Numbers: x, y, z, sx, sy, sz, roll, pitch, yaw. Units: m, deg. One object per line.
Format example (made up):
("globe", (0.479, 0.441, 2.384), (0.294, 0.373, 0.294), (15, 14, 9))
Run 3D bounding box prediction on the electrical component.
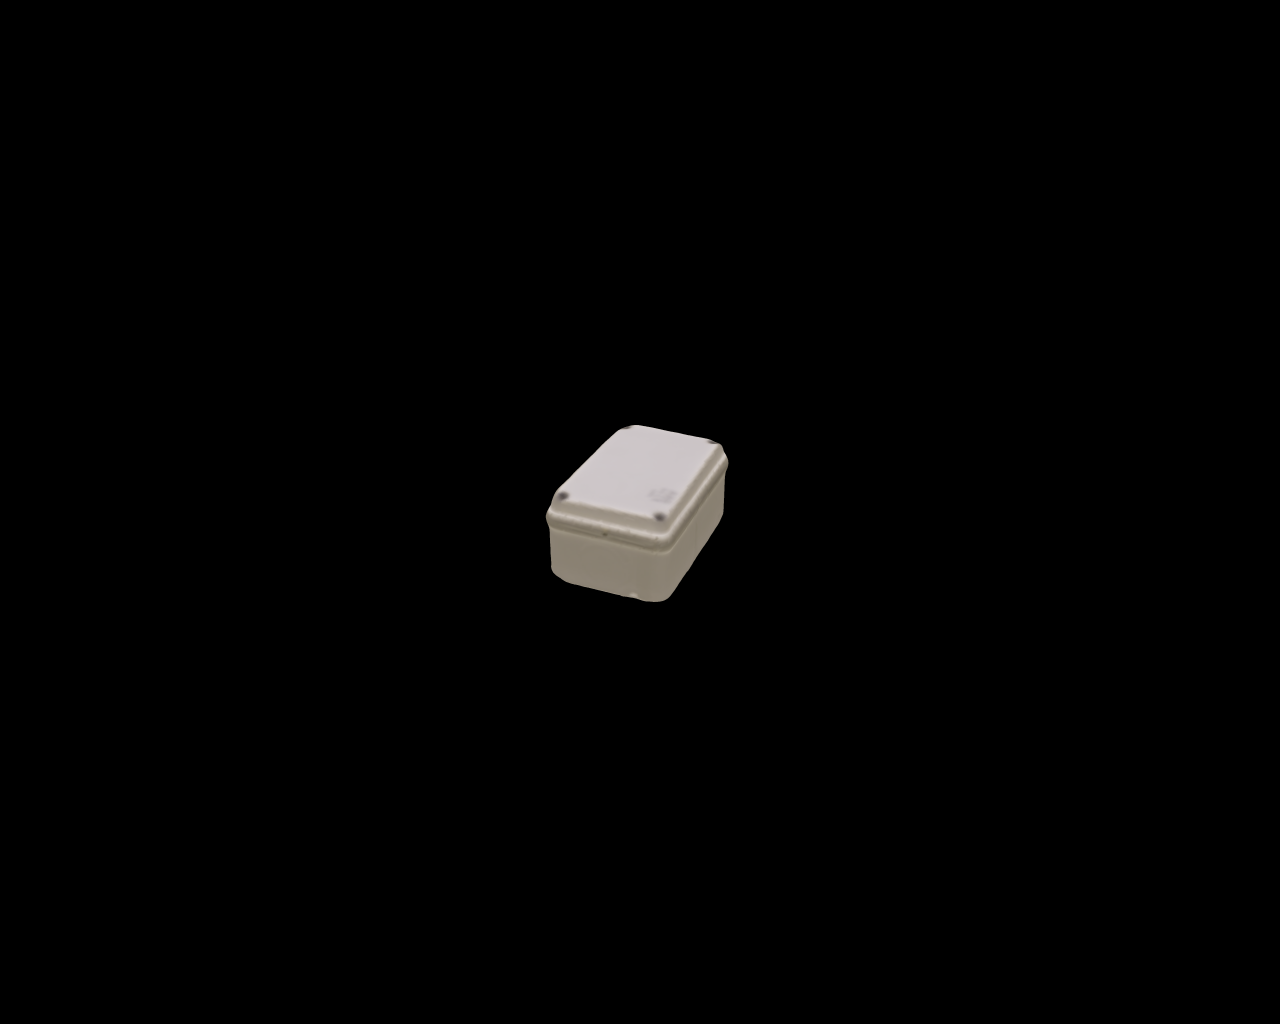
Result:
("electrical component", (0.001, -0.003, 0.650), (0.078, 0.057, 0.113), (12, 33, 19))
